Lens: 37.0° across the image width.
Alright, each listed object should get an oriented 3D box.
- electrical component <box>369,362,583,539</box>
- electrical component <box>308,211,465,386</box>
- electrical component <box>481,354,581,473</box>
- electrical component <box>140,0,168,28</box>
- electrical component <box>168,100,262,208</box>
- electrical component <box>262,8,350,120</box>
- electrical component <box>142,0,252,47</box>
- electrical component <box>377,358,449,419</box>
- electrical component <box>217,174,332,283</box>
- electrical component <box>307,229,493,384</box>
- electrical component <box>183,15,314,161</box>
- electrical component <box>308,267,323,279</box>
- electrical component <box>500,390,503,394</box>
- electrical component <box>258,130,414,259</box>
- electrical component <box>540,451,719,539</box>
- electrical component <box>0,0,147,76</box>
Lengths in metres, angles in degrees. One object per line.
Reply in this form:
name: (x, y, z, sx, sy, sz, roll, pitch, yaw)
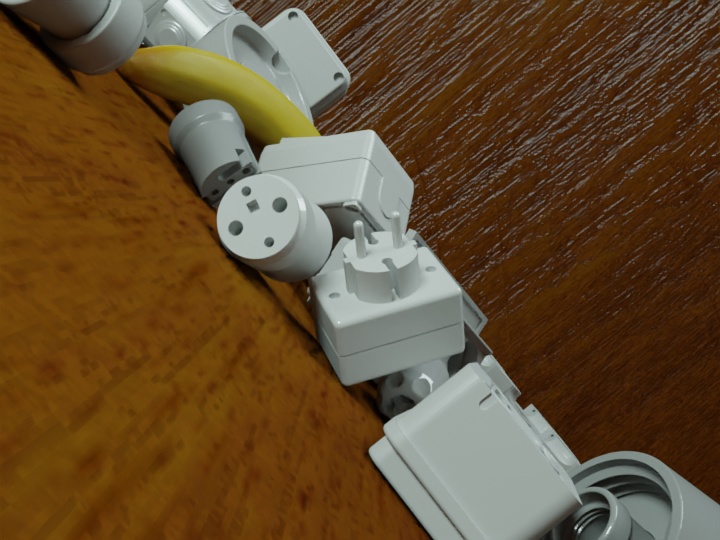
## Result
electrical component: (0.053, 0.089, 0.494, 0.078, 0.057, 0.113, 51, 4, 9)
electrical component: (0.011, 0.007, 0.530, 0.047, 0.066, 0.076, -124, -157, -54)
electrical component: (0.104, 0.118, 0.812, 0.186, 0.060, 0.105, 50, 4, -12)
electrical component: (-0.181, -0.229, 0.865, 0.080, 0.051, 0.080, 50, 3, -4)
electrical component: (-0.076, -0.061, 0.572, 0.046, 0.040, 0.040, 61, 8, 34)
electrical component: (-0.072, -0.144, 0.855, 0.078, 0.113, 0.057, 53, 0, -2)
electrical component: (-0.130, -0.187, 0.860, 0.051, 0.080, 0.080, 46, 3, 2)
electrical component: (0.032, 0.057, 0.584, 0.035, 0.035, 0.061, 50, 33, -10)
electrical component: (-0.042, -0.020, 0.527, 0.045, 0.045, 0.055, 52, 4, 16)
electrical component: (0.024, 0.032, 0.647, 0.063, 0.078, 0.121, 27, -12, 36)
electrical component: (-0.088, -0.121, 0.773, 0.108, 0.060, 0.108, 50, 25, -34)
electrical component: (0.000, 0.000, 0.699, 0.043, 0.062, 0.043, 51, 4, -5)
electrical component: (0.062, 0.094, 0.594, 0.055, 0.055, 0.047, 49, 8, -30)
electrical component: (-0.023, -0.046, 0.663, 0.061, 0.096, 0.061, 47, 47, -47)
electrical component: (0.130, 0.143, 0.548, 0.060, 0.108, 0.108, 43, 7, -24)
electrical component: (-0.126, -0.117, 0.470, 0.045, 0.045, 0.055, 53, 4, 36)
